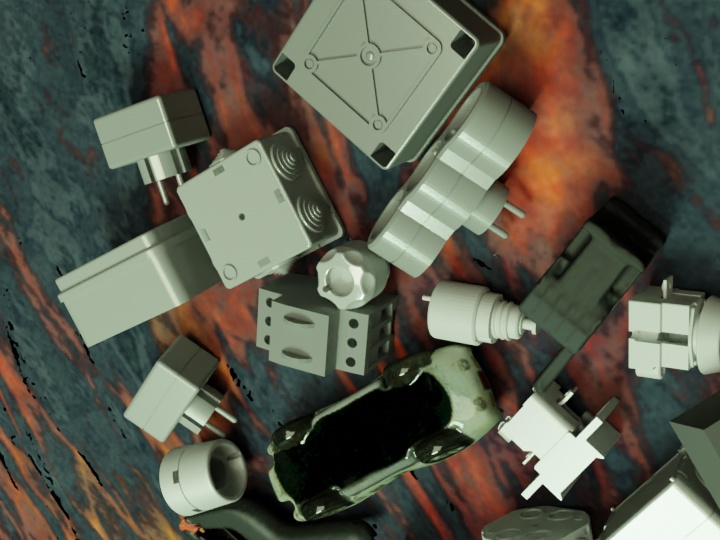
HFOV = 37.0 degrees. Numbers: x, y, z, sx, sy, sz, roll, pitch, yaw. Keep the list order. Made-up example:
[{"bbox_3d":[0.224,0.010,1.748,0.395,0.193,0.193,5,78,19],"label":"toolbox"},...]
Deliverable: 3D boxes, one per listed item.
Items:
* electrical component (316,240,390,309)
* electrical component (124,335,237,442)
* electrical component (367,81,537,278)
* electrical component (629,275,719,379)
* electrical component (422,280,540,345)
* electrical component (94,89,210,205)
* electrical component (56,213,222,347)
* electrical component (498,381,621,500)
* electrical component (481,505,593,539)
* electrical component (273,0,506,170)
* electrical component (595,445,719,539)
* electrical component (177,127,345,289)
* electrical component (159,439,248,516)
[{"bbox_3d":[0.000,0.000,0.741,0.043,0.062,0.043,8,108,25],"label":"electrical component"},{"bbox_3d":[-0.133,0.104,0.850,0.077,0.047,0.065,35,118,-2],"label":"electrical component"},{"bbox_3d":[0.072,-0.047,0.697,0.074,0.052,0.138,32,119,-9],"label":"electrical component"},{"bbox_3d":[0.199,0.038,0.661,0.055,0.048,0.066,6,108,33],"label":"electrical component"},{"bbox_3d":[0.082,0.031,0.721,0.078,0.040,0.040,9,109,24],"label":"electrical component"},{"bbox_3d":[-0.148,-0.087,0.799,0.066,0.047,0.076,-13,98,30],"label":"electrical component"},{"bbox_3d":[-0.165,0.006,0.818,0.113,0.078,0.057,-23,96,30],"label":"electrical component"},{"bbox_3d":[0.131,0.110,0.719,0.064,0.042,0.081,44,119,14],"label":"electrical component"},{"bbox_3d":[0.123,0.196,0.728,0.080,0.080,0.051,-8,96,29],"label":"electrical component"},{"bbox_3d":[0.018,-0.140,0.693,0.109,0.056,0.108,43,119,10],"label":"electrical component"},{"bbox_3d":[0.198,0.169,0.690,0.061,0.062,0.096,43,119,9],"label":"electrical component"},{"bbox_3d":[-0.073,-0.043,0.773,0.100,0.048,0.099,-26,92,30],"label":"electrical component"},{"bbox_3d":[-0.122,0.162,0.847,0.047,0.055,0.055,-19,96,30],"label":"electrical component"}]
